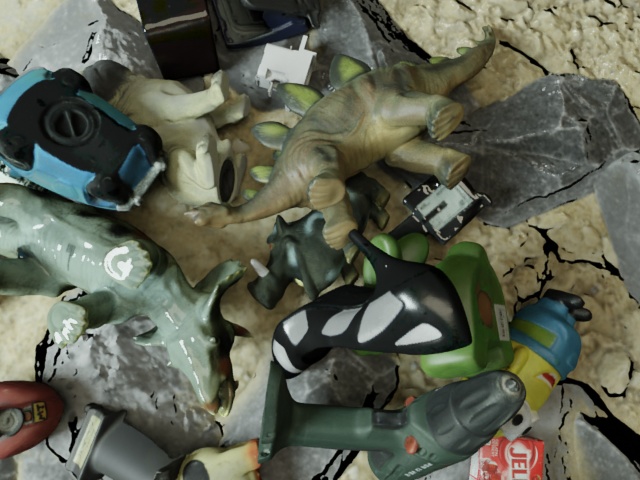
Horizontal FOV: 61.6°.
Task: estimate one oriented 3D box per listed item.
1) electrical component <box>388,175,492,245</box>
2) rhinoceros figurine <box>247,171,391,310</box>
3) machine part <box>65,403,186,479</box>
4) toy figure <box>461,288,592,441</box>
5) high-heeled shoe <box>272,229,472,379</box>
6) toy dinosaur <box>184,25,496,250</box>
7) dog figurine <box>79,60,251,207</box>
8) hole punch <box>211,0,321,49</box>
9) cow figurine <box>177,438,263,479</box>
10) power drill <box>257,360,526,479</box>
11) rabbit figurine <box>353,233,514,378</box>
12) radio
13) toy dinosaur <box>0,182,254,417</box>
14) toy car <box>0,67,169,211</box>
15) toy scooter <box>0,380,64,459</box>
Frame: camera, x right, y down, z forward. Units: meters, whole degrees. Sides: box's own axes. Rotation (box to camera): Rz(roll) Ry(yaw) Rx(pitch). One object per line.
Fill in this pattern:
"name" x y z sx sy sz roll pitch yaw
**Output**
"electrical component" 0.133 -0.030 0.625 0.075 0.048 0.119 46 104 6
"rhinoceros figurine" -0.001 -0.002 0.592 0.112 0.073 0.190 33 73 17
"machine part" -0.202 0.221 0.545 0.139 0.039 0.084 9 71 30
"toy figure" 0.223 0.136 0.590 0.082 0.089 0.180 41 76 -12
"high-heeled shoe" 0.039 0.101 0.509 0.086 0.248 0.145 -19 56 -40
"toy dinosaur" 0.063 -0.131 0.575 0.471 0.104 0.199 -29 49 -23
"dog figurine" -0.188 -0.110 0.604 0.191 0.121 0.172 4 76 11
"hole punch" -0.072 -0.299 0.650 0.116 0.092 0.142 -12 77 -34
"cow figurine" -0.105 0.308 0.535 0.127 0.085 0.195 -9 78 -4
"power drill" 0.048 0.164 0.500 0.207 0.231 0.086 4 53 -9
"rabbit figurine" 0.091 0.070 0.558 0.170 0.121 0.159 -15 81 36
"radio" -0.175 -0.307 0.611 0.073 0.131 0.229 -13 81 -7
"toy dinosaur" -0.237 0.019 0.542 0.405 0.192 0.131 27 92 12
"toy car" -0.238 -0.088 0.538 0.161 0.103 0.109 30 66 -10
"toy scooter" -0.353 0.182 0.513 0.184 0.135 0.075 -10 80 -7
